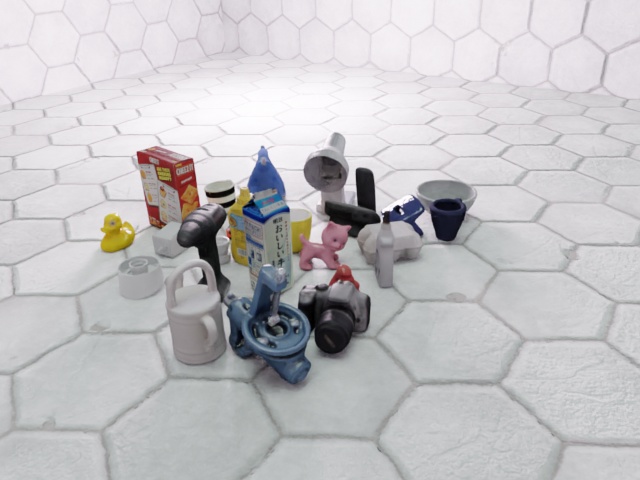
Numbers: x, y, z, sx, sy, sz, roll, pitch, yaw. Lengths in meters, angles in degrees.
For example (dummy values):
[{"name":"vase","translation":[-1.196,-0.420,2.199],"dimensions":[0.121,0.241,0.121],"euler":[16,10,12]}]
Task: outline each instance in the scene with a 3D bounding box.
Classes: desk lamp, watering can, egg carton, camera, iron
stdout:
[{"name":"desk lamp","translation":[0.032,-0.177,1.576],"dimensions":[0.117,0.214,0.203],"euler":[5,29,11]},{"name":"watering can","translation":[-0.237,0.121,1.052],"dimensions":[0.172,0.194,0.101],"euler":[16,33,29]},{"name":"egg carton","translation":[0.168,0.005,1.384],"dimensions":[0.150,0.069,0.107],"euler":[-7,29,-11]},{"name":"camera","translation":[0.018,0.144,1.098],"dimensions":[0.143,0.101,0.137],"euler":[6,29,13]},{"name":"iron","translation":[-0.170,-0.217,1.734],"dimensions":[0.118,0.141,0.258],"euler":[-5,28,-6]}]

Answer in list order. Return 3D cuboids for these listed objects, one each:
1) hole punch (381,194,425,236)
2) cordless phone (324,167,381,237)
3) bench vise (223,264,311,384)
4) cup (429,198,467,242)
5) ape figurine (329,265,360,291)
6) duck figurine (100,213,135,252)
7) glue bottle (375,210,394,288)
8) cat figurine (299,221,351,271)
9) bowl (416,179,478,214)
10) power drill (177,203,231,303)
[{"name":"hole punch","translation":[0.212,-0.060,1.481],"dimensions":[0.101,0.091,0.108],"euler":[-8,29,-12]},{"name":"cordless phone","translation":[0.084,-0.110,1.479],"dimensions":[0.147,0.185,0.094],"euler":[13,31,25]},{"name":"bench vise","translation":[-0.108,0.130,1.002],"dimensions":[0.206,0.220,0.122],"euler":[13,31,25]},{"name":"cup","translation":[0.328,-0.052,1.457],"dimensions":[0.091,0.095,0.118],"euler":[18,34,31]},{"name":"ape figurine","translation":[0.048,0.095,1.197],"dimensions":[0.078,0.092,0.076],"euler":[-11,30,-18]},{"name":"duck figurine","translation":[-0.519,-0.029,1.456],"dimensions":[0.077,0.086,0.105],"euler":[9,30,18]},{"name":"glue bottle","translation":[0.143,0.015,1.257],"dimensions":[0.037,0.173,0.078],"euler":[-3,28,-3]},{"name":"cat figurine","translation":[0.012,0.005,1.339],"dimensions":[0.128,0.118,0.067],"euler":[-3,28,-4]},{"name":"bowl","translation":[0.345,-0.104,1.575],"dimensions":[0.167,0.075,0.167],"euler":[-1,28,1]},{"name":"power drill","translation":[-0.242,0.028,1.211],"dimensions":[0.075,0.208,0.229],"euler":[0,28,4]}]
